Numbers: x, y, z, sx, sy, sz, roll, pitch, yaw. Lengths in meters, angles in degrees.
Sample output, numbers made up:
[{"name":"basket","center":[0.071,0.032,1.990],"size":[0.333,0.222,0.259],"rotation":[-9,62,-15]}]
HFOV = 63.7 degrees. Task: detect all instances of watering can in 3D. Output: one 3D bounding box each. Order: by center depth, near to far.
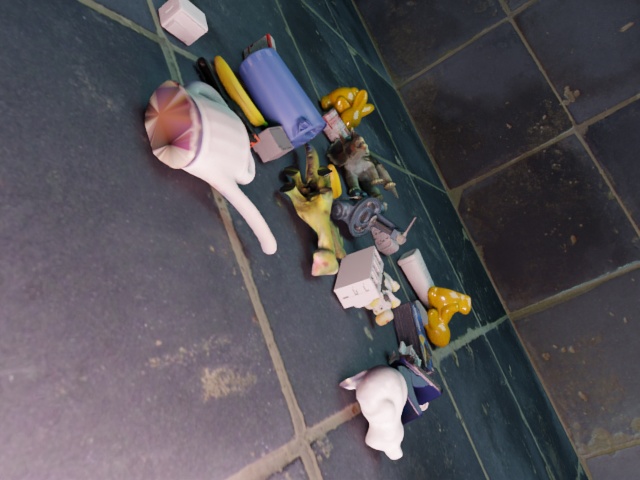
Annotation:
[{"name":"watering can","center":[-0.180,-0.141,0.895],"size":[0.224,0.103,0.352],"rotation":[10,55,-60]}]

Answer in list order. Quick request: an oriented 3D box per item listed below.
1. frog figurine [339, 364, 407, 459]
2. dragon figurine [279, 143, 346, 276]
[{"name":"frog figurine","center":[0.125,0.326,0.978],"size":[0.162,0.123,0.135],"rotation":[60,0,28]},{"name":"dragon figurine","center":[0.004,-0.062,1.231],"size":[0.419,0.122,0.238],"rotation":[-84,157,-59]}]
